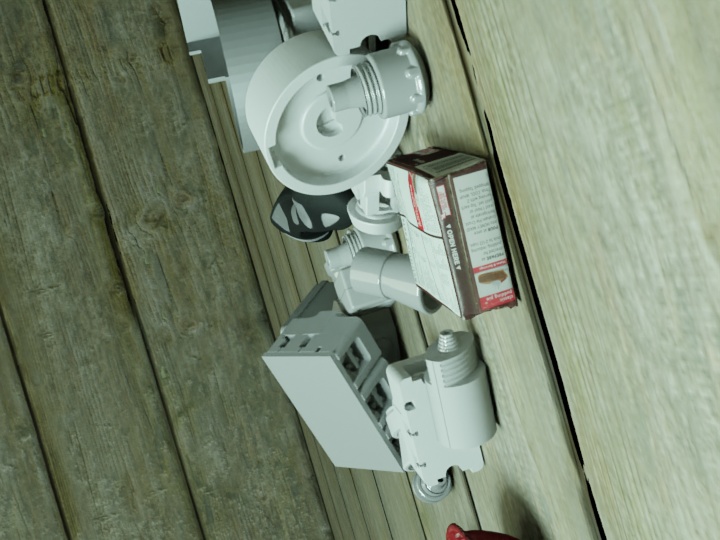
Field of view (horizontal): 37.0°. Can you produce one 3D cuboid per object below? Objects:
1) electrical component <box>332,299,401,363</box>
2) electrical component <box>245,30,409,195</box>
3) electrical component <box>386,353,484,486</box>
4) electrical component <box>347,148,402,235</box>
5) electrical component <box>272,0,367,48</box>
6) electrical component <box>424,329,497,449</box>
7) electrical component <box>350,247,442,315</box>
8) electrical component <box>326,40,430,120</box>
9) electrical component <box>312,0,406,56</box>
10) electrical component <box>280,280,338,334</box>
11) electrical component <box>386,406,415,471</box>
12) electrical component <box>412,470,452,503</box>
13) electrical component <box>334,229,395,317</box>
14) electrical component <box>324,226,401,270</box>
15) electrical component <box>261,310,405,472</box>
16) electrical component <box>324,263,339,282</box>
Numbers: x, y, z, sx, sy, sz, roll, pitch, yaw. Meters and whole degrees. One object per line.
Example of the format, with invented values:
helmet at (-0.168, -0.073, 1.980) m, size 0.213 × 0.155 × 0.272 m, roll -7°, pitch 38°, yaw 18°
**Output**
electrical component at (0.005, 0.063, 1.078) m, size 0.080 × 0.051 × 0.080 m, roll 163°, pitch 90°, yaw -81°
electrical component at (-0.027, -0.113, 0.745) m, size 0.060 × 0.108 × 0.108 m, roll 53°, pitch 159°, yaw 43°
electrical component at (0.058, 0.115, 0.851) m, size 0.056 × 0.050 × 0.089 m, roll -141°, pitch 36°, yaw -75°
electrical component at (0.014, -0.061, 0.817) m, size 0.066 × 0.048 × 0.055 m, roll -117°, pitch 21°, yaw -50°
electrical component at (-0.036, -0.189, 0.849) m, size 0.108 × 0.056 × 0.108 m, roll 82°, pitch 167°, yaw -45°
electrical component at (0.067, 0.079, 0.748) m, size 0.043 × 0.043 × 0.081 m, roll -127°, pitch 22°, yaw -65°
electrical component at (0.026, 0.005, 0.768) m, size 0.065 × 0.044 × 0.044 m, roll 11°, pitch 127°, yaw 33°
electrical component at (0.010, -0.116, 0.681) m, size 0.048 × 0.062 × 0.048 m, roll 163°, pitch 90°, yaw -81°
electrical component at (-0.004, -0.190, 0.674) m, size 0.089 × 0.050 × 0.055 m, roll 85°, pitch 165°, yaw -51°
electrical component at (-0.031, 0.082, 1.167) m, size 0.108 × 0.056 × 0.108 m, roll -53°, pitch -43°, yaw -54°
electrical component at (0.051, 0.147, 0.968) m, size 0.045 × 0.045 × 0.055 m, roll 92°, pitch 160°, yaw -64°
electrical component at (0.068, 0.195, 0.987) m, size 0.061 × 0.035 × 0.035 m, roll 112°, pitch 141°, yaw -72°
electrical component at (0.000, 0.000, 1.007) m, size 0.065 × 0.047 × 0.076 m, roll 117°, pitch 136°, yaw -77°
electrical component at (0.001, -0.017, 0.919) m, size 0.048 × 0.062 × 0.048 m, roll 163°, pitch 90°, yaw -81°
electrical component at (-0.010, 0.115, 1.021) m, size 0.089 × 0.061 × 0.150 m, roll -4°, pitch 127°, yaw 41°
electrical component at (-0.010, 0.008, 1.113) m, size 0.040 × 0.040 × 0.046 m, roll 114°, pitch 133°, yaw -77°
